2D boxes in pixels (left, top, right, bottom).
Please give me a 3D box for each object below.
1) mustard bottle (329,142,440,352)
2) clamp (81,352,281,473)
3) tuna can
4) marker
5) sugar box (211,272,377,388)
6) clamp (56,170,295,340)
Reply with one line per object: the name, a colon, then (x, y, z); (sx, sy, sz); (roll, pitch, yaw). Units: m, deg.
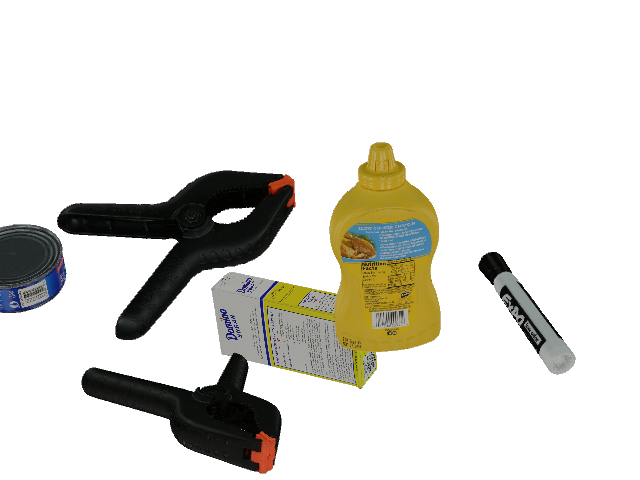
mustard bottle: (0.057, 0.005, 0.945); (0.096, 0.192, 0.058); (-4, 28, -1)
clamp: (-0.089, 0.144, 0.930); (0.164, 0.036, 0.210); (-6, 17, -39)
tuna can: (-0.269, 0.025, 0.942); (0.086, 0.034, 0.086); (0, 39, 0)
marker: (0.138, 0.045, 0.727); (0.020, 0.020, 0.121); (0, 33, -19)
sugar box: (-0.028, 0.095, 1.151); (0.176, 0.093, 0.048); (13, 35, 27)
clamp: (-0.102, -0.011, 0.771); (0.171, 0.120, 0.039); (-31, -24, -24)
